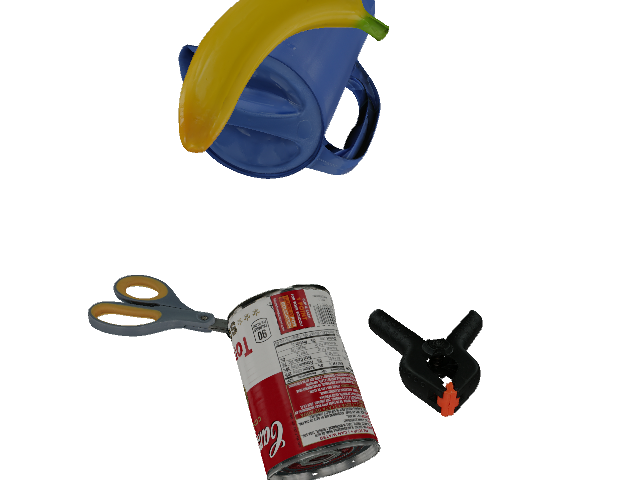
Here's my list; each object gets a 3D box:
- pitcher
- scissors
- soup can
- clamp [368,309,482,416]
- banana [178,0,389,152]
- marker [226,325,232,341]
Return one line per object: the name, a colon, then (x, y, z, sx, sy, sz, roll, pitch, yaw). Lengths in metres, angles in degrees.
pitcher: (-0.019, -0.171, 1.020, 0.145, 0.149, 0.242, -1, 37, 22)
scissors: (-0.118, 0.066, 1.020, 0.201, 0.016, 0.096, 2, 33, -6)
soup can: (-0.011, 0.085, 0.633, 0.068, 0.102, 0.068, -15, -23, -6)
clamp: (0.125, 0.115, 1.073, 0.120, 0.039, 0.171, -9, 30, -9)
banana: (-0.030, -0.126, 0.677, 0.197, 0.069, 0.037, -38, -3, -36)
marker: (-0.049, 0.093, 0.832, 0.020, 0.020, 0.121, 0, 21, -23)
